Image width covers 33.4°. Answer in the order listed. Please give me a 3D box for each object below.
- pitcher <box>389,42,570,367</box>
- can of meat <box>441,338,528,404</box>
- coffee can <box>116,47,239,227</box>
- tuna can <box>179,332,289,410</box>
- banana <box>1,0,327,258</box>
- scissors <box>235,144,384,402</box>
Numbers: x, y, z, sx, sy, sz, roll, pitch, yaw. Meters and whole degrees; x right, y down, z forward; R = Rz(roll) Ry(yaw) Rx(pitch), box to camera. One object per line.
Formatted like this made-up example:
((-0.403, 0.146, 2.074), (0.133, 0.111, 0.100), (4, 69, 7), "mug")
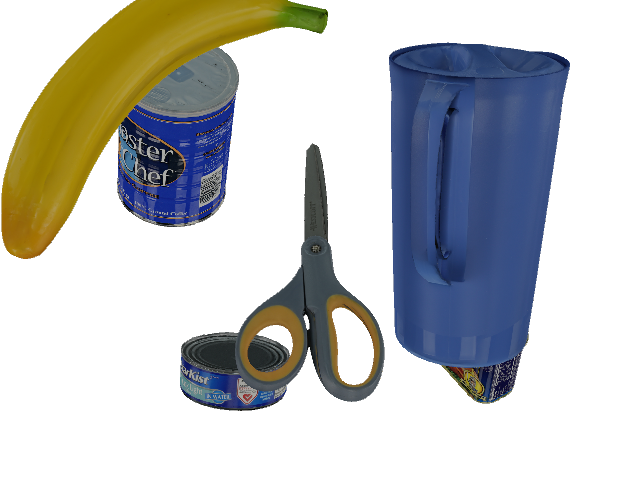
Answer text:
((0.111, -0.025, 0.824), (0.149, 0.243, 0.145), (-7, 22, -19), "pitcher")
((0.154, 0.101, 1.059), (0.057, 0.084, 0.102), (-25, 52, -21), "can of meat")
((-0.130, -0.096, 0.954), (0.102, 0.103, 0.140), (0, -42, -11), "coffee can")
((-0.068, 0.102, 0.841), (0.086, 0.034, 0.086), (5, 15, -1), "tuna can")
((-0.086, -0.074, 0.502), (0.070, 0.197, 0.037), (38, -23, 24), "banana")
((-0.019, 0.018, 0.666), (0.096, 0.202, 0.016), (-14, -39, -9), "scissors")
